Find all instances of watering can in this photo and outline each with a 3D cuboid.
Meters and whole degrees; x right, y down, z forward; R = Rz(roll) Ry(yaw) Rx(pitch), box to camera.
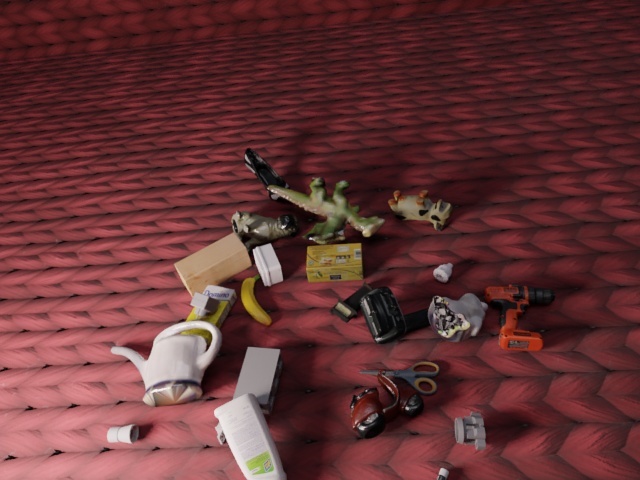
[{"bbox_3d":[-0.415,0.331,1.356,0.346,0.230,0.102,-17,-44,13],"label":"watering can"}]

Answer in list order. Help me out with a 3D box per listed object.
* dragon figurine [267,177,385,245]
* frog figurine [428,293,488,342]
[{"bbox_3d":[0.005,-0.083,1.659,0.410,0.119,0.249,5,39,7],"label":"dragon figurine"},{"bbox_3d":[0.372,0.201,1.381,0.138,0.121,0.160,22,16,36],"label":"frog figurine"}]
